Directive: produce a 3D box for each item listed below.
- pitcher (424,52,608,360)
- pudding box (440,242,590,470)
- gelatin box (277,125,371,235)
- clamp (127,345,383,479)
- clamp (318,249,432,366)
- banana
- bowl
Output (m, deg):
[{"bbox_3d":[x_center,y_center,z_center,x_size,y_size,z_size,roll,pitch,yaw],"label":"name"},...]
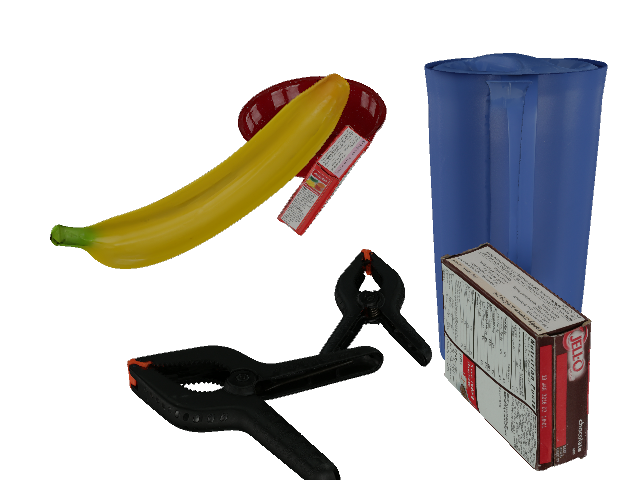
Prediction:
[{"bbox_3d":[0.143,-0.018,0.809,0.149,0.243,0.145,-11,17,-32],"label":"pitcher"},{"bbox_3d":[0.111,0.065,0.621,0.039,0.090,0.114,-14,27,-19],"label":"pudding box"},{"bbox_3d":[0.003,-0.056,0.959,0.030,0.073,0.089,36,36,-1],"label":"gelatin box"},{"bbox_3d":[-0.055,0.122,0.880,0.210,0.036,0.164,12,32,18],"label":"clamp"},{"bbox_3d":[0.066,0.079,1.182,0.120,0.171,0.039,6,-42,4],"label":"clamp"},{"bbox_3d":[-0.063,-0.032,0.651,0.198,0.037,0.069,-31,-18,-2],"label":"banana"},{"bbox_3d":[-0.008,-0.116,1.169,0.162,0.055,0.162,-4,39,3],"label":"bowl"}]
